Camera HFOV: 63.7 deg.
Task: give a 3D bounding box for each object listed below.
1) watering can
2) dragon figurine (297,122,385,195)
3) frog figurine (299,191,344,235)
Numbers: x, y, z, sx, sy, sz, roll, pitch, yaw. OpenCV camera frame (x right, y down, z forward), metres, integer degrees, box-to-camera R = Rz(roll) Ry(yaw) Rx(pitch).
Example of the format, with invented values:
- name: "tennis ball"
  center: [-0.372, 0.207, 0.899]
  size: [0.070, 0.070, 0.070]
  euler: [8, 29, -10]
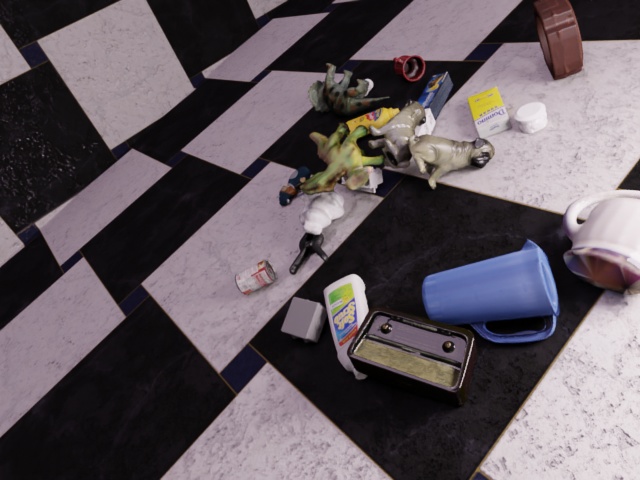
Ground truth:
- name: "watering can"
  center: [0.600, 0.002, 0.929]
  size: [0.350, 0.227, 0.102]
  euler: [19, -28, 49]
- name: "dragon figurine"
  center: [0.025, -0.224, 1.494]
  size: [0.246, 0.120, 0.413]
  euler: [-42, 34, -22]
- name: "frog figurine"
  center: [0.005, -0.075, 1.498]
  size: [0.137, 0.163, 0.120]
  euler: [-10, -35, 8]
